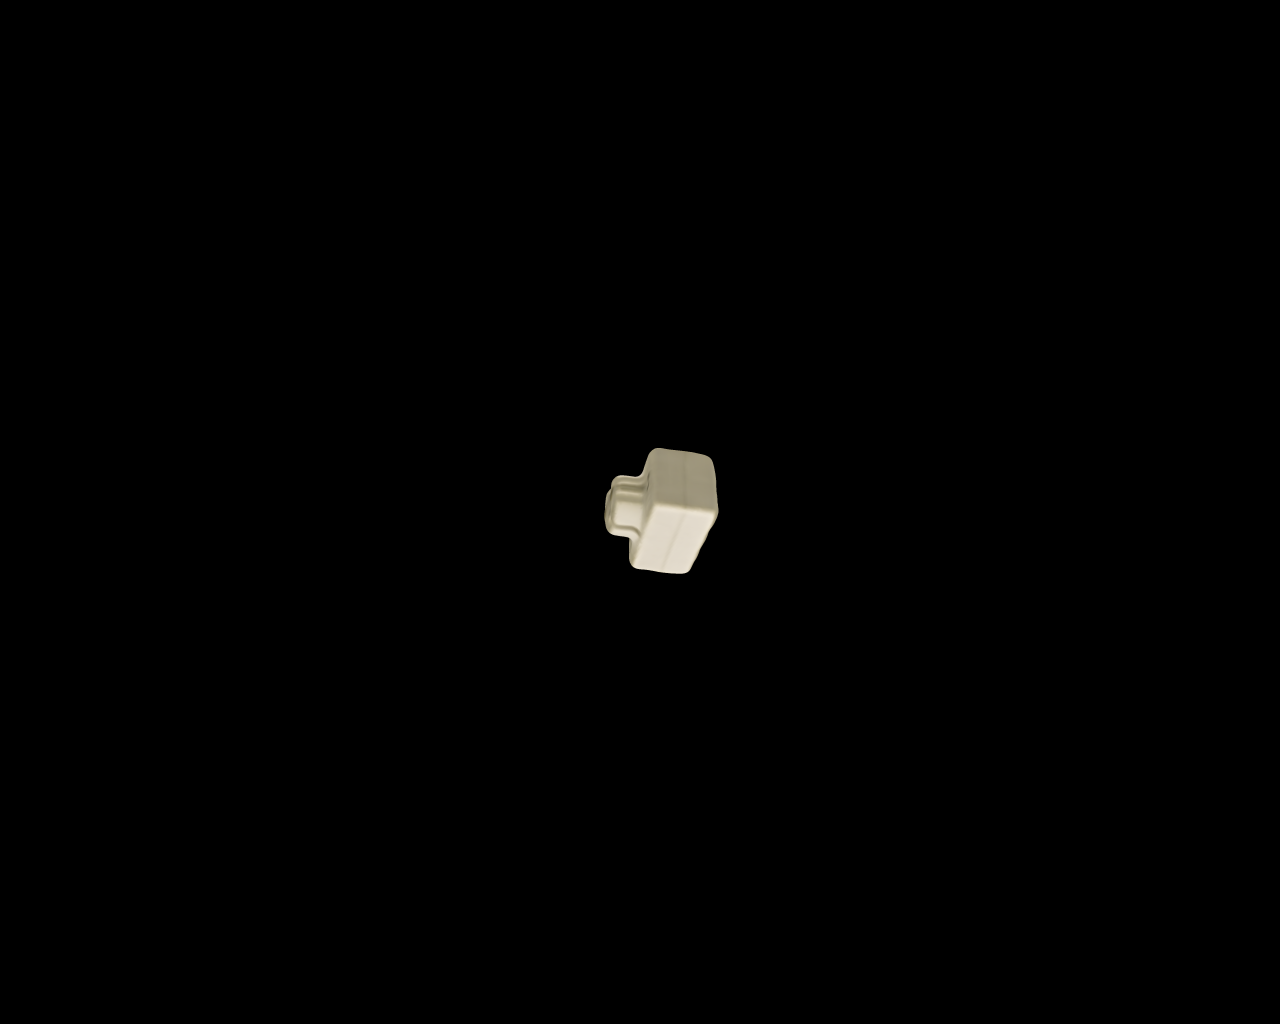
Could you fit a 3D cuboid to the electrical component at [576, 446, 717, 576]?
[{"bbox_3d":[0.001,-0.003,0.650,0.077,0.047,0.065,8,-39,-10],"label":"electrical component"}]
